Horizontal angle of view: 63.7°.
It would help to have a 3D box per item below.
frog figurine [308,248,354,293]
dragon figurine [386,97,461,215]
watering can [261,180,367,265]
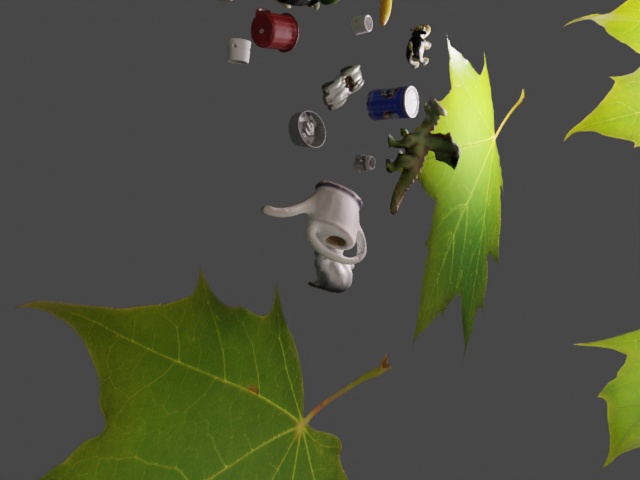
[{"bbox_3d":[0.041,0.068,1.481,0.137,0.123,0.159,10,97,-35],"label":"frog figurine"},{"bbox_3d":[0.365,-0.291,1.801,0.122,0.242,0.411,4,88,-59],"label":"dragon figurine"},{"bbox_3d":[0.004,-0.071,1.411,0.344,0.102,0.230,32,51,-27],"label":"watering can"}]
